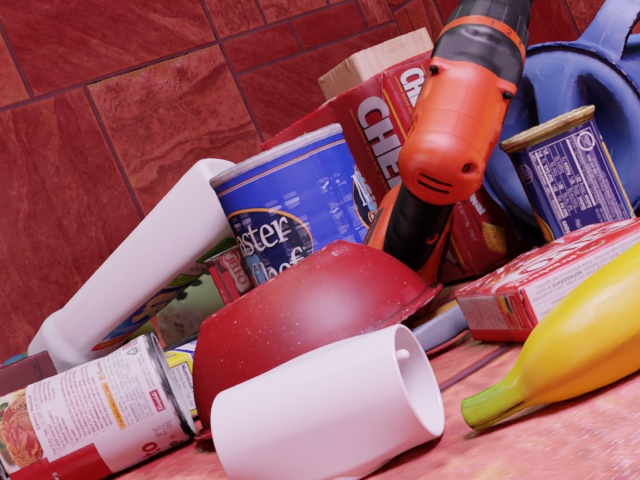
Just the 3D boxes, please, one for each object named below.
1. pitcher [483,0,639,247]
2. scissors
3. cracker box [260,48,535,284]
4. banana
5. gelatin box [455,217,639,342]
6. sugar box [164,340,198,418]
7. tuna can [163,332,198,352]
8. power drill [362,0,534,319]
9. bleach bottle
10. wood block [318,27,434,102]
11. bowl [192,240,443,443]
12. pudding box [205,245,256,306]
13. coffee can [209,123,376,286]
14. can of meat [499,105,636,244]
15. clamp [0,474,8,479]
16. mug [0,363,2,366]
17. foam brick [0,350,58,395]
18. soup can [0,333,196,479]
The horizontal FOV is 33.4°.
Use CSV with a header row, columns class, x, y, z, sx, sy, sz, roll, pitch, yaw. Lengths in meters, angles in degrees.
class,x,y,z,sx,sy,sz,roll,pitch,yaw
pitcher,0.230,-0.100,0.777,0.149,0.145,0.242,-22,0,43
scissors,0.033,0.061,0.518,0.096,0.016,0.201,-28,1,11
cracker box,0.052,-0.040,0.849,0.072,0.164,0.214,-27,3,-28
banana,0.132,0.012,0.407,0.197,0.037,0.070,-26,3,-38
gelatin box,0.119,0.017,0.507,0.089,0.030,0.073,-25,3,-16
sugar box,-0.119,0.106,0.709,0.176,0.048,0.093,-25,2,-7
tuna can,-0.100,0.096,0.882,0.086,0.034,0.086,-24,2,1
power drill,0.074,-0.054,0.652,0.188,0.057,0.184,104,-171,-51
bleach bottle,-0.154,0.040,0.887,0.251,0.068,0.102,-43,-9,13
wood block,0.090,-0.089,1.048,0.090,0.206,0.091,-25,2,-25
bowl,-0.014,0.046,0.592,0.162,0.055,0.162,-32,-2,-1
pudding box,-0.037,0.040,0.847,0.039,0.090,0.113,-23,2,22
coffee can,-0.005,0.001,0.764,0.103,0.140,0.103,-24,2,1
can of meat,0.150,-0.031,0.637,0.057,0.084,0.102,-24,2,11
clamp,-0.305,0.152,0.770,0.120,0.039,0.172,-25,37,-24
mug,-0.287,0.143,0.868,0.081,0.093,0.117,-18,36,11
foam brick,-0.217,0.128,0.790,0.052,0.078,0.051,-23,0,-35
soup can,-0.130,0.102,0.607,0.102,0.068,0.068,-24,2,-6
